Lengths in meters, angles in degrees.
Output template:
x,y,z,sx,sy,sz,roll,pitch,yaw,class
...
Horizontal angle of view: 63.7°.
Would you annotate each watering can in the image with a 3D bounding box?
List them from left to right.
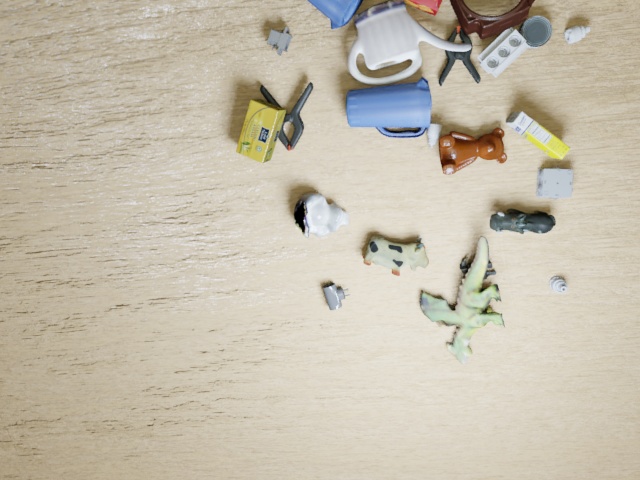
x,y,z,sx,sy,sz,roll,pitch,yaw,class
0.237,-0.579,1.473,0.347,0.105,0.223,-17,96,8,watering can

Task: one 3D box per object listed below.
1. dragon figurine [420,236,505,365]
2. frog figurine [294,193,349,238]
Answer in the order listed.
x,y,z,sx,sy,sz,roll,pitch,yaw,class
0.426,0.191,1.574,0.242,0.124,0.406,-11,104,16,dragon figurine
0.005,-0.080,1.589,0.160,0.122,0.137,-12,91,-29,frog figurine
